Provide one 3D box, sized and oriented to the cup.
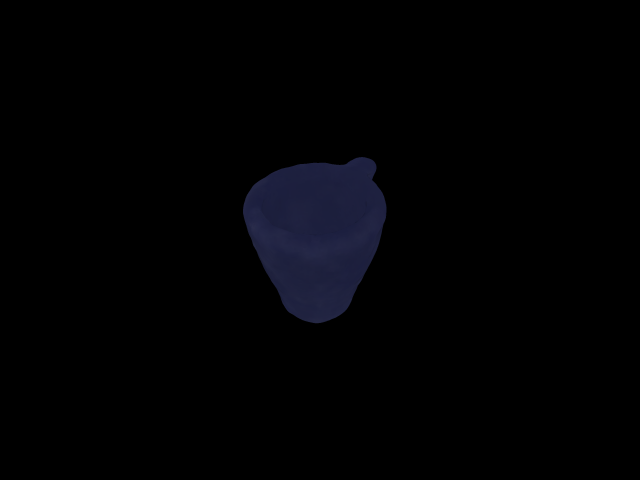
[{"bbox_3d":[0.004,0.001,0.400,0.091,0.095,0.118,22,45,24],"label":"cup"}]
